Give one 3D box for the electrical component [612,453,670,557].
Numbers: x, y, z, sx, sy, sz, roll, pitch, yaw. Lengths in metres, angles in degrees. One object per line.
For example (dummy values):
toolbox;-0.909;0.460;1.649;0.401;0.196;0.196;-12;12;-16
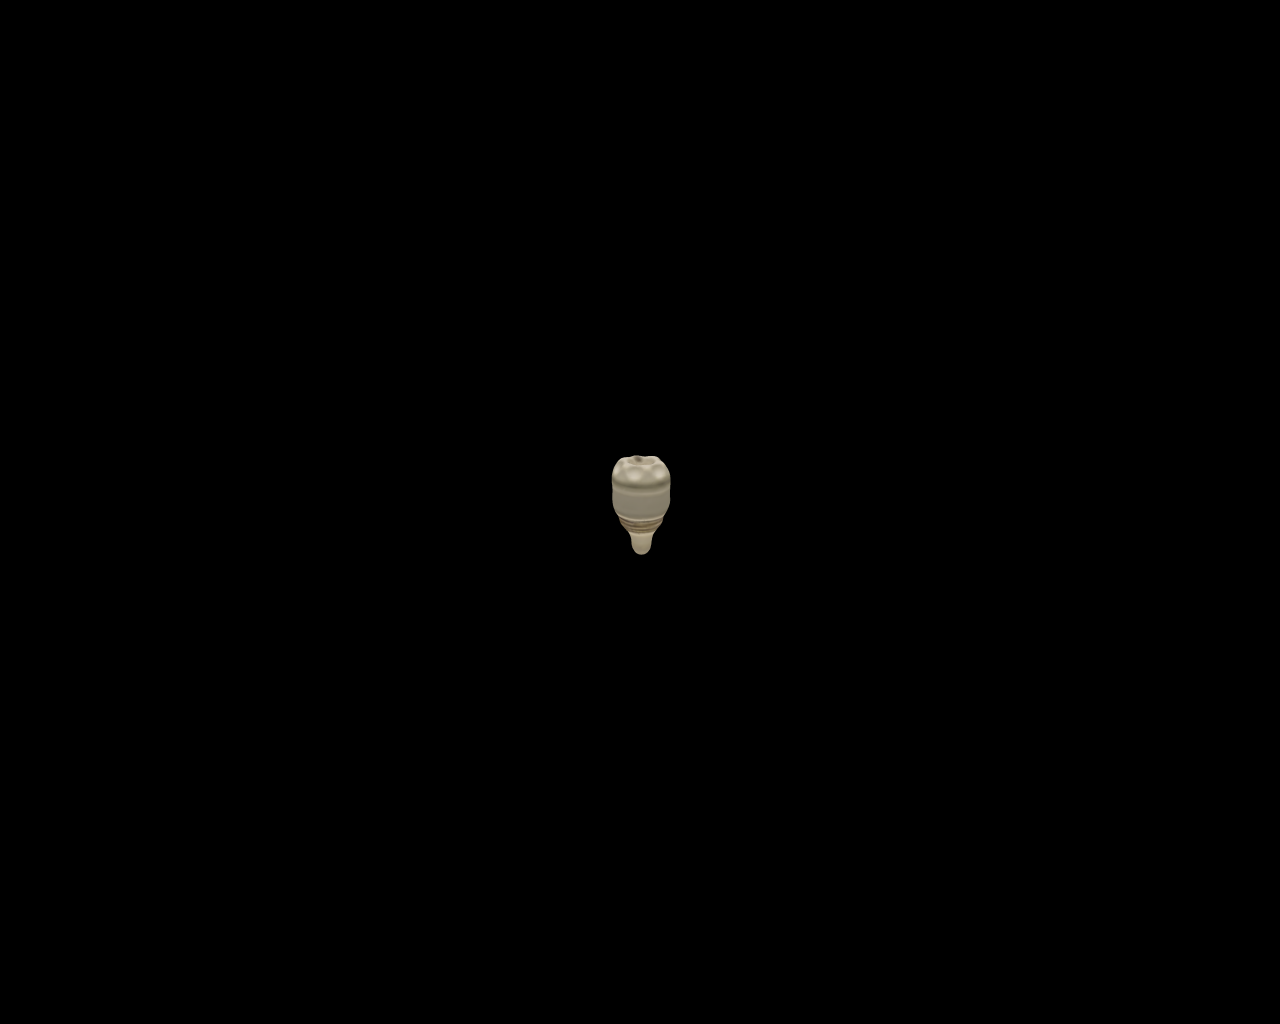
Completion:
electrical component;0.001;-0.003;0.650;0.035;0.061;0.035;0;21;0
